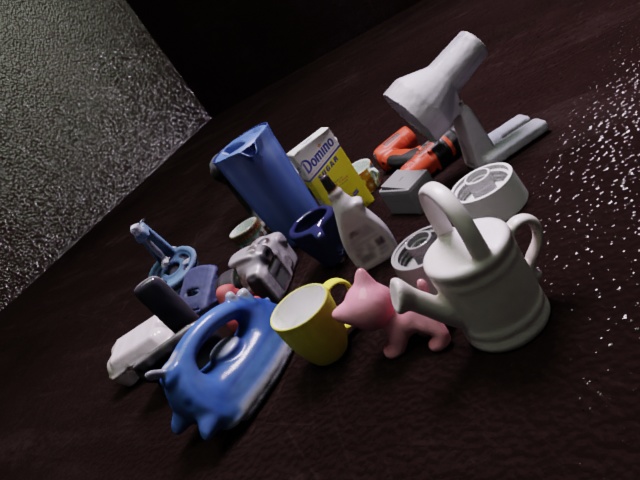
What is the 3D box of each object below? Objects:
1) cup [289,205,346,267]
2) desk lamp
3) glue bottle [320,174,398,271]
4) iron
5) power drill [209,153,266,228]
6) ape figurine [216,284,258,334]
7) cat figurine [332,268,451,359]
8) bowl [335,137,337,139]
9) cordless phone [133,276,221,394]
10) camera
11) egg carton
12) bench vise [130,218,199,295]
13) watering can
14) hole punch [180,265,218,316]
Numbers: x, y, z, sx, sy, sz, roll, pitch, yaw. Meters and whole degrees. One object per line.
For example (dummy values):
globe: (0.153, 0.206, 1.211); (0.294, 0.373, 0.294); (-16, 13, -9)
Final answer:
cup: (0.009, 0.004, 0.997); (0.091, 0.095, 0.117); (-35, 22, 0)
desk lamp: (0.239, -0.224, 0.968); (0.203, 0.214, 0.117); (-35, 22, 2)
glue bottle: (0.052, -0.033, 0.905); (0.078, 0.173, 0.037); (-30, 23, 12)
iron: (-0.133, 0.155, 0.834); (0.118, 0.142, 0.259); (-11, 32, 45)
power drill: (-0.192, -0.127, 1.391); (0.076, 0.209, 0.229); (-40, 23, -11)
ape figurine: (-0.144, 0.114, 0.997); (0.077, 0.092, 0.076); (-7, 35, 49)
cat figurine: (0.085, 0.083, 0.701); (0.127, 0.118, 0.067); (-20, 27, 32)
bowl: (-0.011, -0.179, 1.415); (0.167, 0.075, 0.167); (-29, 23, 14)
cordless phone: (-0.269, 0.156, 0.967); (0.147, 0.185, 0.094); (-37, 23, -3)
camera: (-0.130, 0.058, 1.076); (0.136, 0.101, 0.143); (-24, 25, 26)
egg carton: (-0.338, 0.211, 1.108); (0.150, 0.069, 0.107); (-34, 22, 3)
bench vise: (-0.343, 0.045, 1.247); (0.122, 0.220, 0.206); (-44, 24, -19)
watering can: (0.157, 0.025, 0.613); (0.173, 0.194, 0.100); (-44, 24, -20)
hole punch: (-0.233, 0.111, 1.130); (0.108, 0.091, 0.101); (-15, 30, 40)
